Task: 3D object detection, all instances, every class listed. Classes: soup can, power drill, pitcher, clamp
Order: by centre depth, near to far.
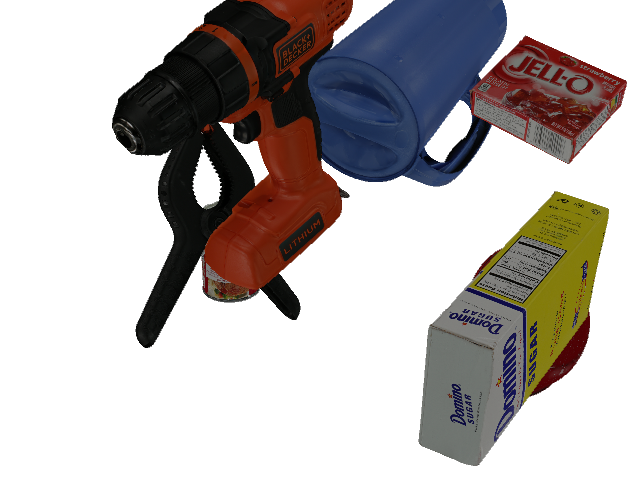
[{"bbox_3d":[-0.045,-0.059,0.665,0.057,0.188,0.184,30,54,28],"label":"power drill"},{"bbox_3d":[-0.091,-0.011,0.973,0.164,0.210,0.036,0,1,-33],"label":"clamp"},{"bbox_3d":[0.097,-0.166,1.050,0.145,0.149,0.242,8,39,34],"label":"pitcher"},{"bbox_3d":[-0.106,0.012,1.244,0.068,0.102,0.068,0,26,0],"label":"soup can"}]

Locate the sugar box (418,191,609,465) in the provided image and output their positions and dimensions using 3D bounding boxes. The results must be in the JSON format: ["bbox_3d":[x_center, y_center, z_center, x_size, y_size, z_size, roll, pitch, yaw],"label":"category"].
[{"bbox_3d":[0.122,0.050,0.657,0.048,0.093,0.176,19,38,25],"label":"sugar box"}]

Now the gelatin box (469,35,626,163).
[{"bbox_3d":[0.166,-0.106,0.785,0.089,0.073,0.030,32,-29,26],"label":"gelatin box"}]

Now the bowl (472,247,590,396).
[{"bbox_3d":[0.224,0.084,1.093,0.161,0.162,0.055,0,-1,-34],"label":"bowl"}]
